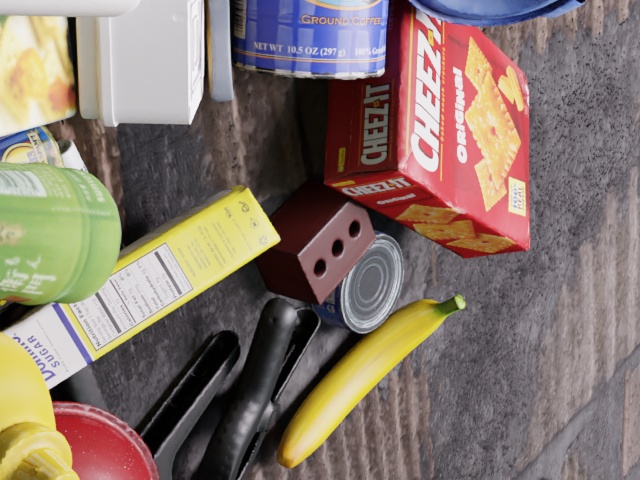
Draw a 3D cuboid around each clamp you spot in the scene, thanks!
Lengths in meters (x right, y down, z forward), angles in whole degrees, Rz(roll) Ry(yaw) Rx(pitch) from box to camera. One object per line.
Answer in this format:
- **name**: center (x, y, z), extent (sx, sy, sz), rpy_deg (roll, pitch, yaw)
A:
- **clamp**: center (-0.046, 0.118, 0.790), extent (0.171, 0.039, 0.120), rpy_deg (-65, 163, 7)
- **clamp**: center (-0.123, 0.151, 0.718), extent (0.164, 0.036, 0.210), rpy_deg (0, 100, -49)

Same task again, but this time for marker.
- **marker**: center (-0.137, -0.008, 0.659), extent (0.020, 0.020, 0.121), rpy_deg (-47, 134, -30)

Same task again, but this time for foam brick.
- **foam brick**: center (-0.005, 0.001, 0.797), extent (0.078, 0.051, 0.053), rpy_deg (-48, 135, -28)

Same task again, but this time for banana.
- **banana**: center (0.033, 0.108, 0.871), extent (0.197, 0.037, 0.070), rpy_deg (-43, 179, -12)

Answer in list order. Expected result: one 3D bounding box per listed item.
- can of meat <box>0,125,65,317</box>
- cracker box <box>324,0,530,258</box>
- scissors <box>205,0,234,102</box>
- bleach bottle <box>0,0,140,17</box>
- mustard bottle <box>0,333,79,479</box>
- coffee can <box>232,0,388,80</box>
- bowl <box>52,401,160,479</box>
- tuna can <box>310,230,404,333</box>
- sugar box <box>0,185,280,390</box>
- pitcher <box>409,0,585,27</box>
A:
- **can of meat**: center (-0.181, -0.009, 0.576), extent (0.083, 0.058, 0.102), rpy_deg (-34, 127, -42)
- **cracker box**: center (0.092, -0.092, 0.828), extent (0.213, 0.072, 0.164), rpy_deg (25, 62, -52)
- **scissors**: center (-0.066, -0.179, 0.676), extent (0.096, 0.016, 0.202), rpy_deg (118, -30, -75)
- **bleach bottle**: center (-0.182, -0.143, 0.413), extent (0.250, 0.068, 0.102), rpy_deg (-7, 107, -47)
- **mustard bottle**: center (-0.178, 0.084, 0.500), extent (0.058, 0.192, 0.096), rpy_deg (26, 82, -51)
- **coffee can**: center (-0.004, -0.181, 0.692), extent (0.102, 0.103, 0.140), rpy_deg (-15, 114, -47)
- **bowl**: center (-0.159, 0.181, 0.633), extent (0.161, 0.055, 0.162), rpy_deg (-9, 107, -31)
- **tuna can**: center (0.031, 0.032, 0.866), extent (0.085, 0.034, 0.086), rpy_deg (-21, 119, -46)
- **sugar box**: center (-0.116, 0.033, 0.611), extent (0.176, 0.093, 0.048), rpy_deg (-36, 98, -28)
- **pitcher**: center (0.118, -0.274, 0.727), extent (0.149, 0.145, 0.243), rpy_deg (99, -10, -66)
